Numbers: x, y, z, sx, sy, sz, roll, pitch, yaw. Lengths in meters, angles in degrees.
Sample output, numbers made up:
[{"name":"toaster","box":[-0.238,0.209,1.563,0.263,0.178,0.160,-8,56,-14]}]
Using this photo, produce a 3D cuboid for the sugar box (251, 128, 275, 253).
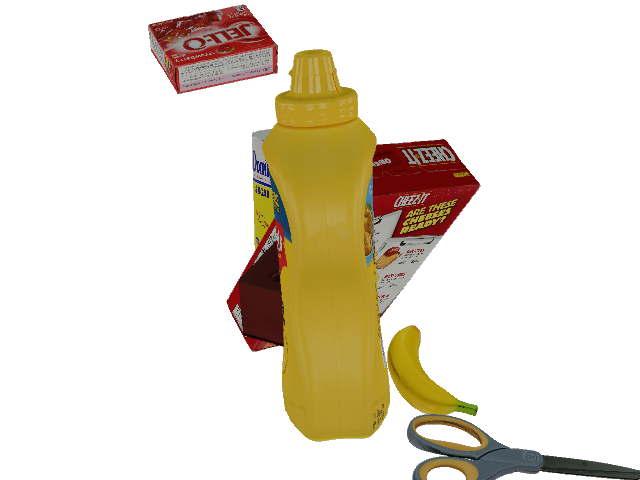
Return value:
[{"name":"sugar box","box":[-0.051,-0.039,1.299,0.048,0.176,0.093,-11,26,-18]}]

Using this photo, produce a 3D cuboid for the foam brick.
[{"name":"foam brick","box":[-0.019,0.037,0.800,0.053,0.051,0.078,12,35,22]}]

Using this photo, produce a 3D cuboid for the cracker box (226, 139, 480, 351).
[{"name":"cracker box","box":[0.025,0.004,1.002,0.163,0.072,0.214,-9,-36,-38]}]

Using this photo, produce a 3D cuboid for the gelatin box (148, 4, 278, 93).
[{"name":"gelatin box","box":[-0.088,-0.158,0.875,0.089,0.030,0.073,-16,43,-17]}]

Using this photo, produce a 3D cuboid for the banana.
[{"name":"banana","box":[0.113,0.153,1.241,0.069,0.037,0.198,9,22,-21]}]

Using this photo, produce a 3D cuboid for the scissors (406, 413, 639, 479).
[{"name":"scissors","box":[0.165,0.198,0.899,0.202,0.016,0.096,16,41,15]}]

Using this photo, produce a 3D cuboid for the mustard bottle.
[{"name":"mustard bottle","box":[0.003,-0.001,0.549,0.058,0.192,0.096,-3,19,1]}]
